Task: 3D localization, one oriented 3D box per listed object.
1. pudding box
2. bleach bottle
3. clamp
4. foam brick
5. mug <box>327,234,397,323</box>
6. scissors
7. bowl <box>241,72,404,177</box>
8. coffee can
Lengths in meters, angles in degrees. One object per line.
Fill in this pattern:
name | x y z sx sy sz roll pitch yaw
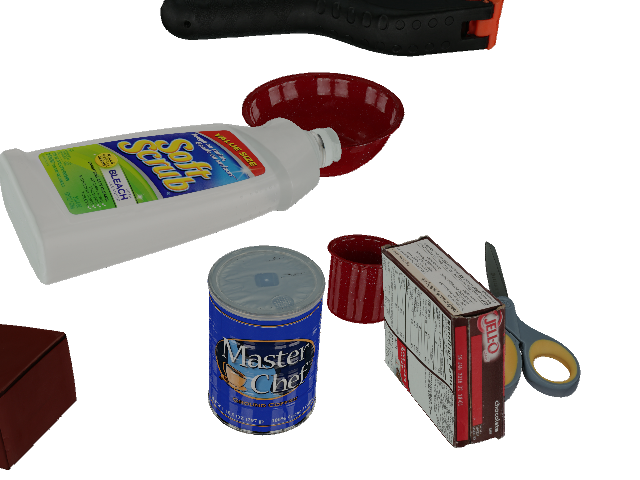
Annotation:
pudding box | 0.074 0.059 0.658 0.039 0.090 0.114 -11 25 -17
bleach bottle | -0.103 -0.048 0.803 0.250 0.103 0.068 -18 -35 -24
clamp | 0.005 -0.123 0.556 0.172 0.039 0.120 14 43 17
foam brick | -0.197 0.095 0.666 0.053 0.051 0.078 7 29 21
mug | 0.063 0.048 1.289 0.117 0.081 0.093 1 23 -9
scissors | 0.167 0.065 0.869 0.096 0.016 0.201 11 36 12
bowl | 0.002 -0.110 1.073 0.162 0.055 0.162 1 35 -1
coffee can | -0.051 0.090 0.968 0.103 0.140 0.103 3 34 -2
